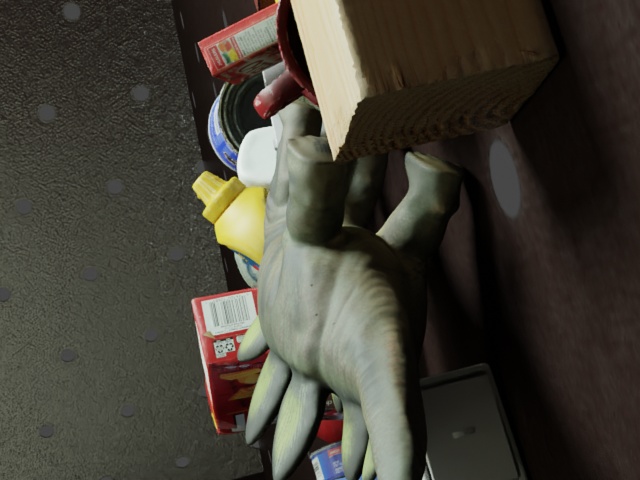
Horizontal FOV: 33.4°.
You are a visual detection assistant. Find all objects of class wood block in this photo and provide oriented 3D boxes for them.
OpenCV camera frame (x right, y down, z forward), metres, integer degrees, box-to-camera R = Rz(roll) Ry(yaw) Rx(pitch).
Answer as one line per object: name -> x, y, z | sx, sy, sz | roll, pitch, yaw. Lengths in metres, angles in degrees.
wood block -> 0.028, -0.153, 0.495 | 0.090, 0.090, 0.206 | 114, 143, -75

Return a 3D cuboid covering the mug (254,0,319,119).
mug -> 0.011, -0.109, 0.614 | 0.093, 0.117, 0.081 | 49, 178, -3

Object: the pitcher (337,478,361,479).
pitcher -> -0.016, 0.264, 0.892 | 0.145, 0.242, 0.149 | 88, 166, -54

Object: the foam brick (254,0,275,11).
foam brick -> -0.038, -0.245, 0.916 | 0.053, 0.051, 0.078 | 92, 163, -56

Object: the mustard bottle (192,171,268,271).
mustard bottle -> -0.024, 0.013, 0.857 | 0.191, 0.058, 0.096 | 41, -175, -2

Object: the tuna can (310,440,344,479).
tuna can -> 0.036, 0.204, 0.992 | 0.086, 0.086, 0.034 | 100, 154, -69

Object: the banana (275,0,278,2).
banana -> -0.021, -0.169, 0.895 | 0.037, 0.069, 0.198 | 20, 144, 27

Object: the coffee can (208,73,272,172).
coffee can -> -0.052, -0.115, 1.022 | 0.140, 0.102, 0.103 | -178, 75, -81

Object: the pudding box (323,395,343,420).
pudding box -> 0.019, 0.132, 0.902 | 0.113, 0.090, 0.039 | 123, 149, -77

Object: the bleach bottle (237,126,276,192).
bleach bottle -> -0.006, 0.001, 0.983 | 0.251, 0.102, 0.068 | 77, -163, -52

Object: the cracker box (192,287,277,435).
cracker box -> -0.029, 0.110, 1.008 | 0.214, 0.164, 0.072 | 94, 163, -63

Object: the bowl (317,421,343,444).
bowl -> 0.007, 0.173, 1.230 | 0.162, 0.055, 0.162 | 167, 90, -81

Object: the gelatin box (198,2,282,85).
gelatin box -> -0.043, -0.142, 0.777 | 0.089, 0.073, 0.030 | -37, -78, -84
